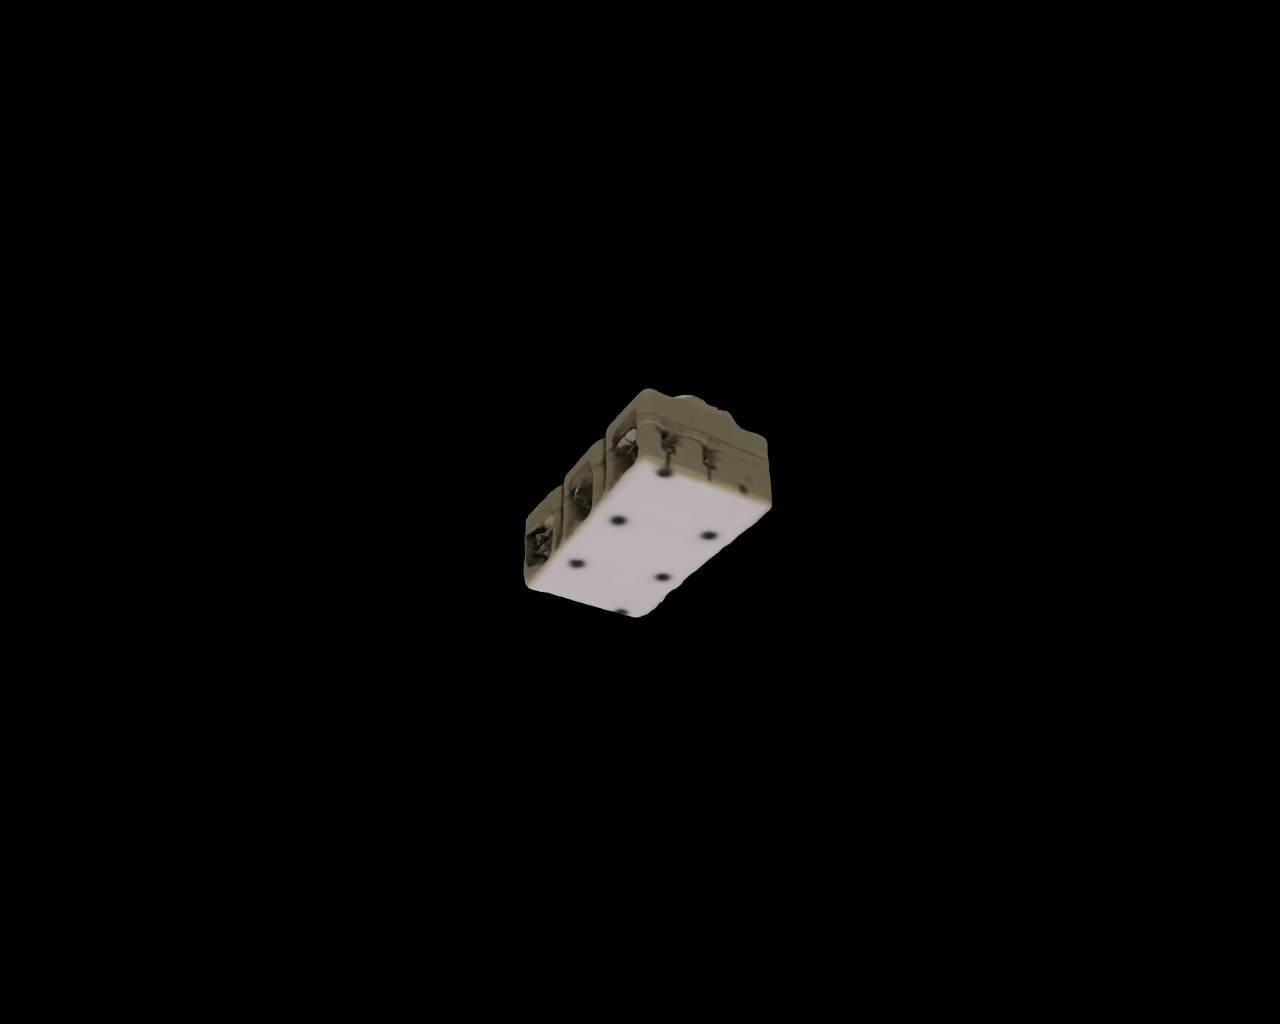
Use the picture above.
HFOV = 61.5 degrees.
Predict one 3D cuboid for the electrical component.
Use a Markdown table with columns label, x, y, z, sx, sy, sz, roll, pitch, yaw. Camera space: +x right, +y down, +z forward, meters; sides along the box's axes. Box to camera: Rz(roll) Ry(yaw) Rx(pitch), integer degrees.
| label | x | y | z | sx | sy | sz | roll | pitch | yaw |
| --- | --- | --- | --- | --- | --- | --- | --- | --- | --- |
| electrical component | 0.001 | -0.003 | 0.650 | 0.089 | 0.062 | 0.150 | 20 | -40 | -25 |
